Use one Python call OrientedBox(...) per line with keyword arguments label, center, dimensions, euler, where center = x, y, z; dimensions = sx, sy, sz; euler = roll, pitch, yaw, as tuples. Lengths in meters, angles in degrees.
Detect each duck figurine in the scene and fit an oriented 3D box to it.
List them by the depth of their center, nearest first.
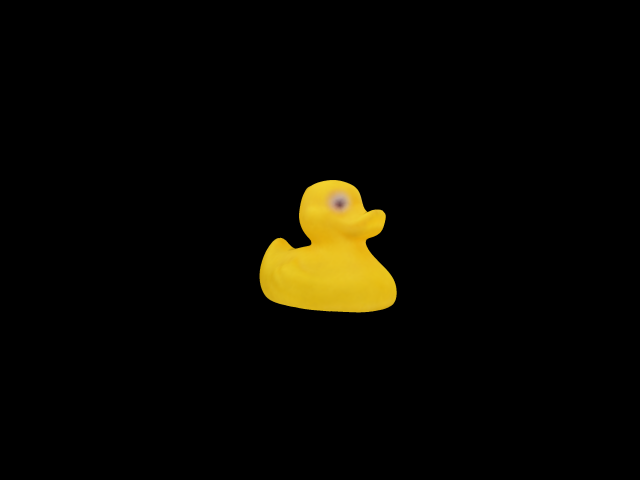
OrientedBox(label="duck figurine", center=(0.004, 0.001, 0.400), dimensions=(0.104, 0.086, 0.078), euler=(3, 5, 37))
